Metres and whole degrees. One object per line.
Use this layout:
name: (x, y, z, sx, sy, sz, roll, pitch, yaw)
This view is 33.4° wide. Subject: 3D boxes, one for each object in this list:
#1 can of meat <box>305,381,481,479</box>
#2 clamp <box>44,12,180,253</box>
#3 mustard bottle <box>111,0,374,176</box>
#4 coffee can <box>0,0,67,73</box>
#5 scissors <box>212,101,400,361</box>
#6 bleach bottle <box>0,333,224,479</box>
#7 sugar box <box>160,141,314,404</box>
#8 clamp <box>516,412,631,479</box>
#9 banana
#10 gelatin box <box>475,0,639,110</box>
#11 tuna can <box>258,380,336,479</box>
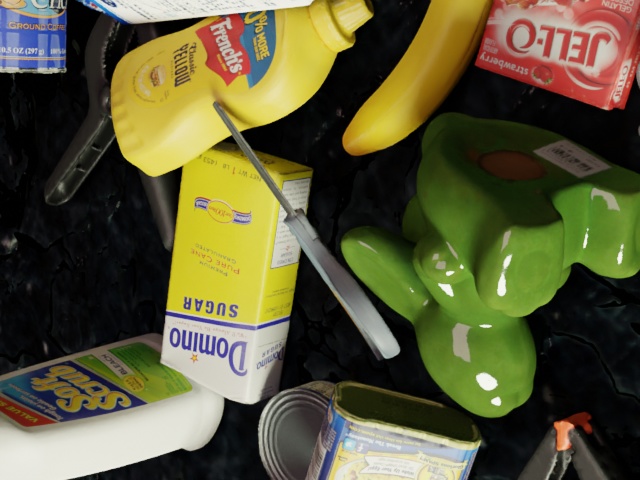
can of meat: (0.044, 0.145, 0.681, 0.102, 0.057, 0.084, 14, 107, -7)
clamp: (-0.158, -0.103, 0.837, 0.165, 0.036, 0.210, 10, 101, 37)
mustard bottle: (-0.051, -0.119, 0.719, 0.192, 0.058, 0.096, -21, 55, 23)
coffee can: (-0.254, -0.208, 0.855, 0.103, 0.102, 0.140, 13, 105, 36)
scissors: (-0.004, 0.001, 0.672, 0.201, 0.016, 0.096, 56, 176, -18)
bleach bottle: (-0.190, 0.133, 0.761, 0.103, 0.250, 0.068, 38, 118, 28)
sugar box: (-0.064, 0.022, 0.777, 0.093, 0.048, 0.176, 20, 108, 35)
clamp: (0.146, 0.191, 0.642, 0.120, 0.039, 0.171, -10, 85, 34)
banana: (0.069, -0.133, 0.653, 0.070, 0.037, 0.198, 33, 117, 34)
gelatin box: (0.139, -0.121, 0.603, 0.089, 0.030, 0.073, 27, 113, 33)
tuna can: (-0.001, 0.143, 0.753, 0.086, 0.033, 0.086, 7, 101, 37)
